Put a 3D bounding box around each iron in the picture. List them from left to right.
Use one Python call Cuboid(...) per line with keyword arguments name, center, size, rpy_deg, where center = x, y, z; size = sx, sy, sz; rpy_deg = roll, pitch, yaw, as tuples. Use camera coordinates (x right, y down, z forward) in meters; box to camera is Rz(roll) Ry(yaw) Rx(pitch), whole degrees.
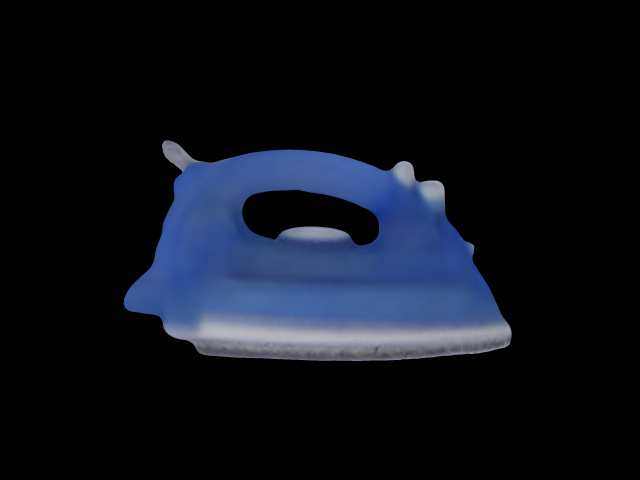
Cuboid(name="iron", center=(0.004, 0.001, 0.400), size=(0.258, 0.141, 0.119), rpy_deg=(1, 7, 5))
